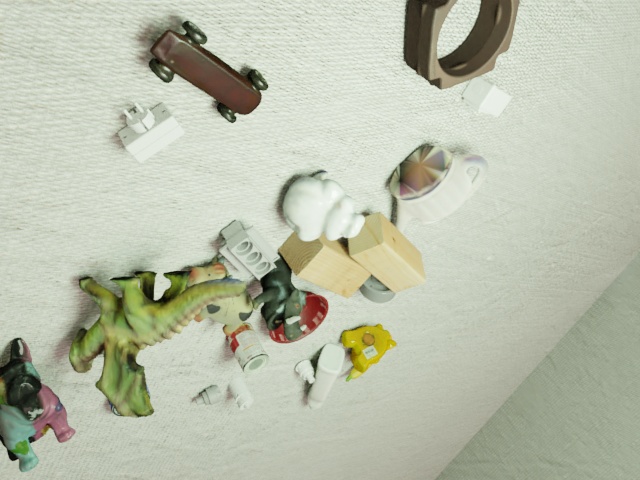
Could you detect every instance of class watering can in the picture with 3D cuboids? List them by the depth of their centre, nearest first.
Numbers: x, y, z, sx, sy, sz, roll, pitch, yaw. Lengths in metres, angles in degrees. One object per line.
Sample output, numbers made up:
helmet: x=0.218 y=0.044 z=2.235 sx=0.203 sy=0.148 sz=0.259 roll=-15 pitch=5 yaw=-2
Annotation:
watering can: x=0.234 y=-0.091 z=1.200 sx=0.345 sy=0.106 sz=0.221 roll=-39 pitch=141 yaw=14

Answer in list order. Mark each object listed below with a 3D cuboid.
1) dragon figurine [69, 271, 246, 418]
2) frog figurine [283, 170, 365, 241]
dragon figurine: x=-0.296 y=0.174 z=0.871 sx=0.122 sy=0.410 sz=0.243 roll=5 pitch=86 yaw=-58
frog figurine: x=0.003 y=-0.050 z=1.000 sx=0.122 sy=0.162 sz=0.136 roll=19 pitch=114 yaw=-45
